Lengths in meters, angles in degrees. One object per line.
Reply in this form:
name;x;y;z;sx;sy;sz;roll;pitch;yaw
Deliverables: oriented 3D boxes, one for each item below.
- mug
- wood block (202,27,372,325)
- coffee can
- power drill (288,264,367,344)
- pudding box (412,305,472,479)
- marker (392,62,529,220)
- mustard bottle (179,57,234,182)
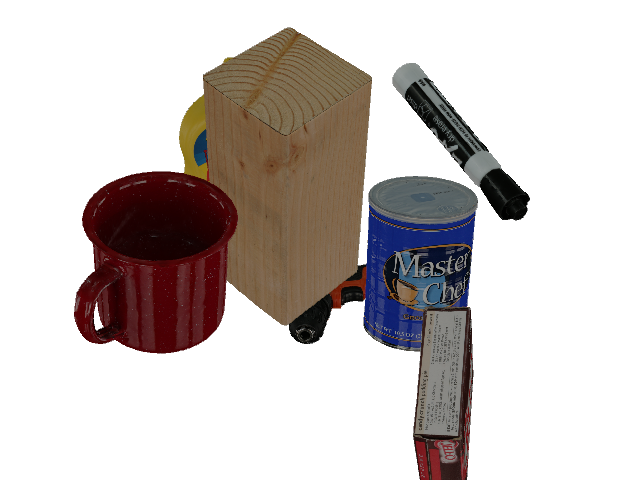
mug;-0.106;0.022;0.660;0.093;0.081;0.117;25;43;22
wood block;-0.027;-0.045;0.829;0.090;0.206;0.090;-35;57;-29
coffee can;0.095;0.021;1.030;0.103;0.140;0.103;1;25;-1
power drill;0.056;0.062;1.241;0.187;0.057;0.184;0;28;4
pudding box;0.091;0.118;0.781;0.039;0.113;0.090;0;-39;9
marker;0.077;-0.055;0.591;0.020;0.020;0.121;0;44;-39
mustard bottle;-0.097;-0.093;1.090;0.096;0.192;0.058;-5;31;-22
